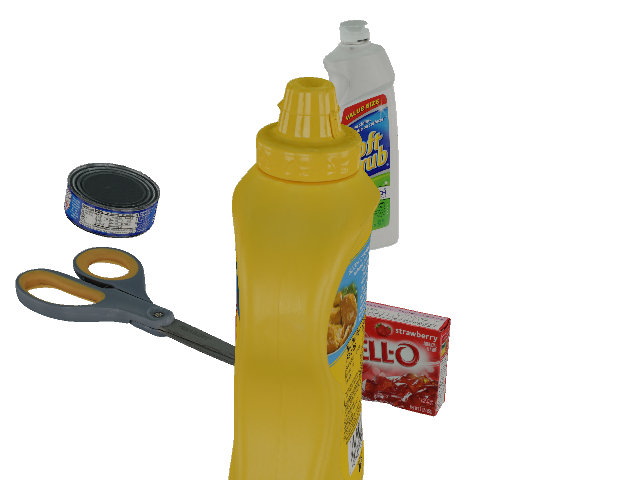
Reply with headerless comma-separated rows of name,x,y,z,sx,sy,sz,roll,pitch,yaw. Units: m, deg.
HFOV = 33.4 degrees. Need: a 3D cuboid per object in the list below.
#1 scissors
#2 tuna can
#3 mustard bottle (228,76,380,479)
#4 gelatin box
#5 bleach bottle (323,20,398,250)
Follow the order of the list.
scissors,-0.107,0.043,0.720,0.202,0.016,0.096,12,30,14
tuna can,-0.195,-0.037,0.996,0.086,0.034,0.086,13,29,-7
mustard bottle,-0.007,0.028,0.441,0.058,0.192,0.096,8,25,11
gelatin box,0.052,0.089,0.820,0.089,0.073,0.030,11,23,21
bleach bottle,0.034,-0.113,1.167,0.102,0.251,0.068,-8,25,-10
